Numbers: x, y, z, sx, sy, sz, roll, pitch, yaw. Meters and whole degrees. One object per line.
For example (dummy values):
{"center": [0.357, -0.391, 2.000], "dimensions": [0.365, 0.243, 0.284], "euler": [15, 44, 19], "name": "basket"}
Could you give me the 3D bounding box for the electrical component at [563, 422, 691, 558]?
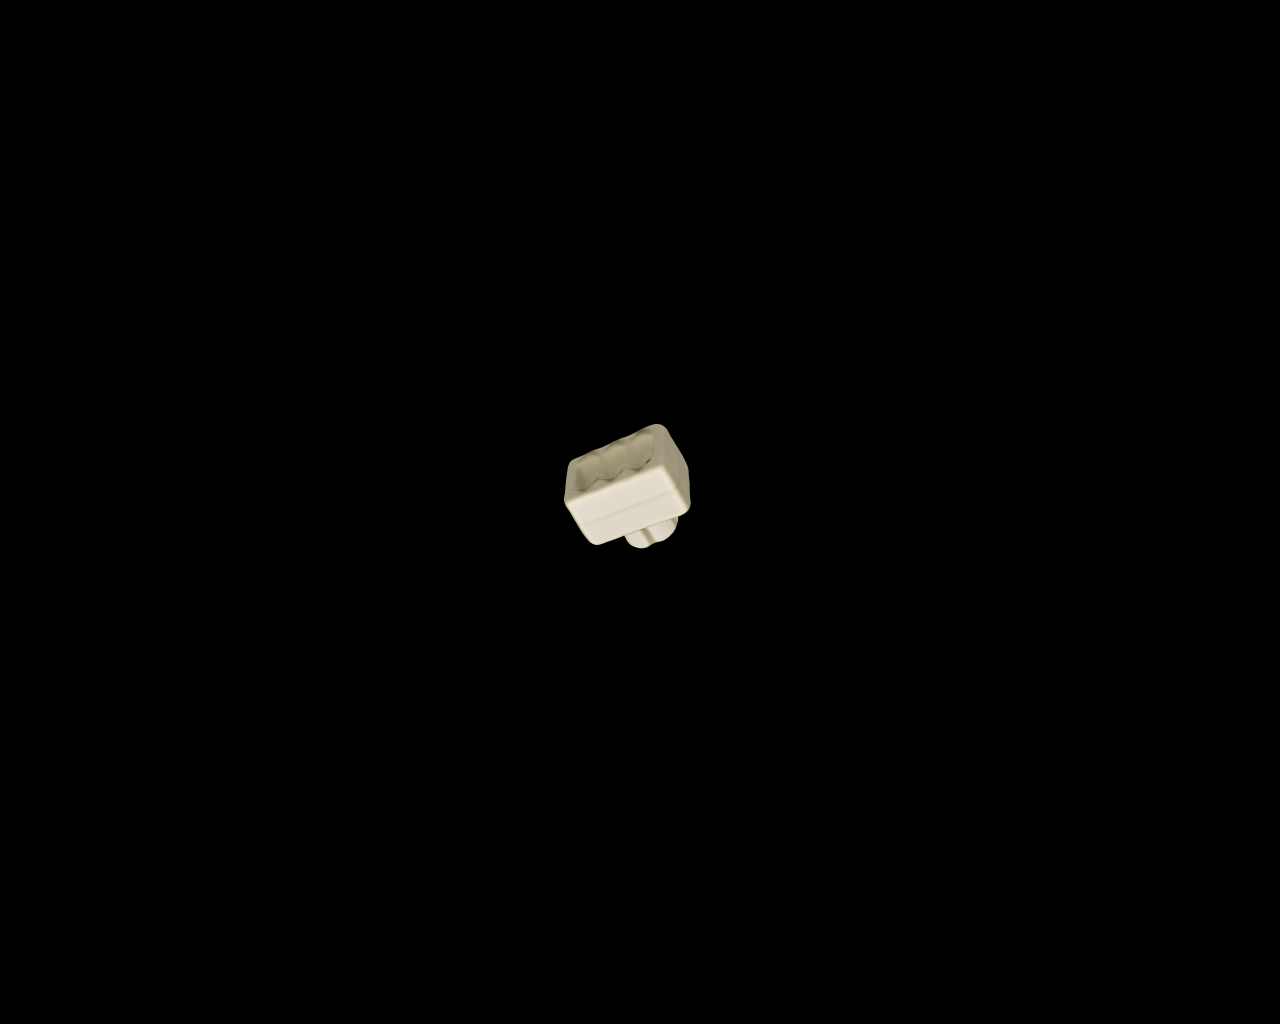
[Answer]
{"center": [0.001, -0.003, 0.650], "dimensions": [0.065, 0.076, 0.047], "euler": [-21, 34, 15], "name": "electrical component"}
